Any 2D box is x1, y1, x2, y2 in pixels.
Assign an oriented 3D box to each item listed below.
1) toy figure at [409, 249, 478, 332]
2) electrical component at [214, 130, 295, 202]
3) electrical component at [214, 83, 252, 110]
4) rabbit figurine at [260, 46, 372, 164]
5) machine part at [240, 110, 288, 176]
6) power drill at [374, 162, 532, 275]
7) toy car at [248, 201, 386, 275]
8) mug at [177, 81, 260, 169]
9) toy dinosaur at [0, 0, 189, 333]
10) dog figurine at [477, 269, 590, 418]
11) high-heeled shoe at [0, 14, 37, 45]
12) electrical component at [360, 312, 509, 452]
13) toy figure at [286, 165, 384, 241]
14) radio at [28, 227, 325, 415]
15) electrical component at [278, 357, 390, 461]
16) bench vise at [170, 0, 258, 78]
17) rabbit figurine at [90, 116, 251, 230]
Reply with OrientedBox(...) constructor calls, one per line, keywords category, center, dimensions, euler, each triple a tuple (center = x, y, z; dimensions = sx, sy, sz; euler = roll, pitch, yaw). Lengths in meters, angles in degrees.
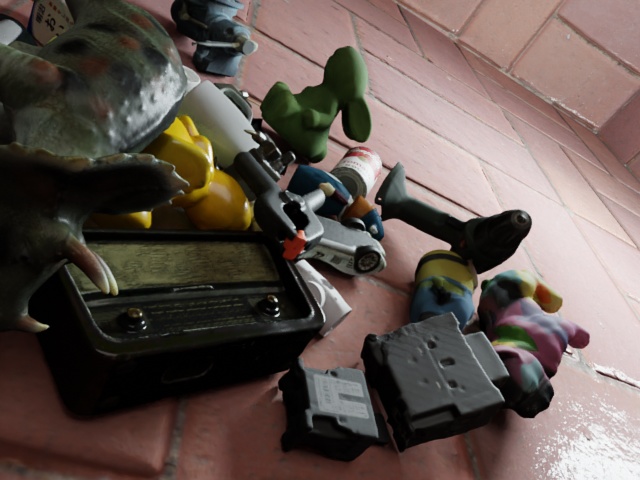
OrientedBox(category="toy figure", center=(0.161, 0.072, 0.712), dimensions=(0.089, 0.082, 0.180), euler=(41, 34, 2))
OrientedBox(category="electrical component", center=(-0.089, -0.091, 0.669), dimensions=(0.045, 0.102, 0.078), euler=(54, 11, 21))
OrientedBox(category="electrical component", center=(-0.139, -0.219, 0.847), dimensions=(0.063, 0.021, 0.094), euler=(48, 32, 16))
OrientedBox(category="rabbit figurine", center=(0.013, -0.208, 0.822), dimensions=(0.159, 0.170, 0.121), euler=(43, 11, -14))
OrientedBox(category="machine part", center=(-0.096, -0.145, 0.782), dimensions=(0.139, 0.039, 0.084), euler=(50, 29, 22))
OrientedBox(category="power drill", center=(0.185, -0.032, 0.778), dimensions=(0.207, 0.232, 0.086), euler=(25, 74, 13))
OrientedBox(category="toy car", center=(-0.001, -0.002, 0.673), dimensions=(0.201, 0.056, 0.074), euler=(16, 31, -32))
OrientedBox(category="mug", center=(-0.129, -0.148, 0.712), dimensions=(0.107, 0.081, 0.109), euler=(44, 47, -6))
OrientedBox(category="toy dinosaur", center=(-0.176, -0.121, 0.428), dimensions=(0.192, 0.131, 0.405), euler=(23, 44, -13))
OrientedBox(category="dog figurine", center=(0.240, 0.128, 0.695), dimensions=(0.219, 0.108, 0.192), euler=(-3, 50, -42))
OrientedBox(category="high-heeled shoe", center=(-0.373, -0.156, 0.524), dimensions=(0.145, 0.086, 0.249), euler=(51, 37, -41))
OrientedBox(category="electrical component", center=(0.123, 0.141, 0.561), dimensions=(0.134, 0.058, 0.115), euler=(-12, 53, -18))
OrientedBox(category="toy figure", center=(0.028, -0.050, 0.754), dimensions=(0.154, 0.057, 0.064), euler=(29, 15, -9))
OrientedBox(category="radio", center=(-0.114, 0.058, 0.463), dimensions=(0.229, 0.073, 0.131), euler=(-1, 44, -43))
OrientedBox(category="electrical component", center=(0.023, 0.160, 0.494), dimensions=(0.119, 0.047, 0.075), euler=(20, 36, -22))
OrientedBox(category="bench vise", center=(-0.163, -0.400, 0.873), dimensions=(0.129, 0.240, 0.224), euler=(4, 28, -36))
OrientedBox(category="rabbit figurine", center=(-0.149, -0.059, 0.570), dimensions=(0.173, 0.122, 0.163), euler=(33, 14, -43))
